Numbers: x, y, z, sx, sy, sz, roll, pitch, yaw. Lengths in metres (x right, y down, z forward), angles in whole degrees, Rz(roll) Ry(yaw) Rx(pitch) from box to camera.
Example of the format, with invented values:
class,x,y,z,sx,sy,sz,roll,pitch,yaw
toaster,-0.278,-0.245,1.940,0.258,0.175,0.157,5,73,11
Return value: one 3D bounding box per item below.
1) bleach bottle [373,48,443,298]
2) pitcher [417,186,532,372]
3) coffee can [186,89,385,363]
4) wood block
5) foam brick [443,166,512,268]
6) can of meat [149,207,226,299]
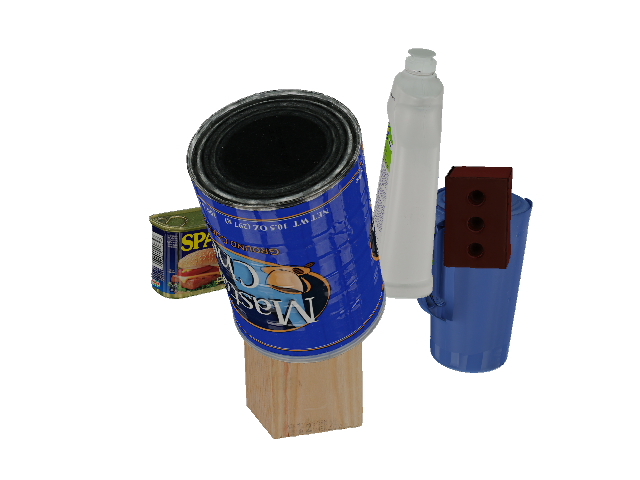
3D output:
class,x,y,z,sx,sy,sz,roll,pitch,yaw
bleach bottle,0.093,-0.072,1.110,0.068,0.251,0.102,1,27,-8
pitcher,0.201,0.054,1.444,0.149,0.243,0.145,4,21,6
coffee can,-0.017,-0.007,0.659,0.103,0.102,0.140,0,-44,11
wood block,-0.018,0.064,0.977,0.090,0.206,0.091,-5,13,-18
foam brick,0.130,-0.019,0.879,0.053,0.078,0.051,2,15,13
can of meat,-0.140,0.012,1.190,0.101,0.084,0.058,-11,23,-39
